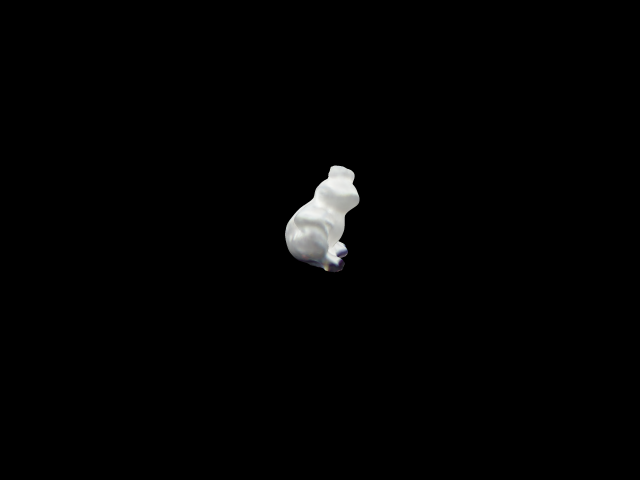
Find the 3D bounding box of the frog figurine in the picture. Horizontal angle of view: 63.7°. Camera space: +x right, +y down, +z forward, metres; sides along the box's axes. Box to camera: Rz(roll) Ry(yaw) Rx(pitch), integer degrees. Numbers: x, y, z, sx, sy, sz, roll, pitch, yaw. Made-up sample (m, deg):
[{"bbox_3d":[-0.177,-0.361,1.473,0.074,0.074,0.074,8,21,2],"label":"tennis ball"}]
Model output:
[{"bbox_3d":[0.003,-0.043,0.850,0.123,0.157,0.139,8,17,26],"label":"frog figurine"}]
